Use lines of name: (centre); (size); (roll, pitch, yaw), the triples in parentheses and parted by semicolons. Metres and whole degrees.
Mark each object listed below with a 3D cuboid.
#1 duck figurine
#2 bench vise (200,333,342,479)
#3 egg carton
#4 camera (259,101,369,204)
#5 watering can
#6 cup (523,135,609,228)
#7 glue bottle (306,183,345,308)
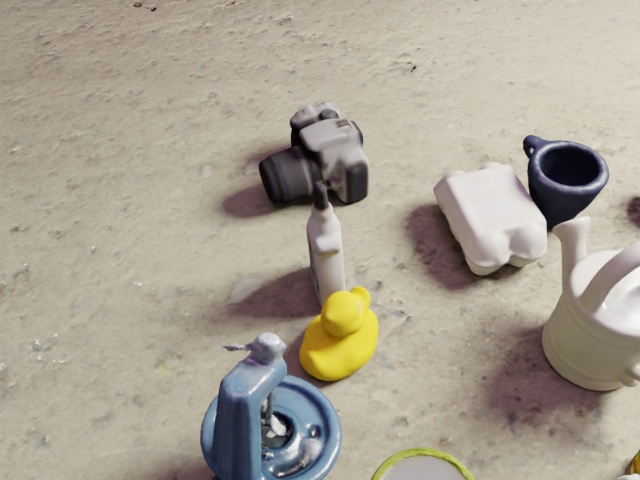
duck figurine: (0.020, 0.093, 0.610); (0.077, 0.086, 0.105); (32, 60, 27)
bench vise: (-0.053, 0.181, 0.459); (0.121, 0.220, 0.207); (11, 53, 14)
egg carton: (0.209, -0.029, 0.705); (0.107, 0.069, 0.150); (-13, 51, -6)
camera: (-0.016, -0.115, 0.771); (0.137, 0.101, 0.143); (-20, 52, -12)
watering can: (0.281, 0.054, 0.553); (0.101, 0.194, 0.172); (-34, 56, -21)
cup: (0.288, -0.069, 0.714); (0.092, 0.095, 0.117); (-26, 54, -15)
glue bottle: (0.006, 0.002, 0.628); (0.037, 0.173, 0.078); (-11, 51, -4)
